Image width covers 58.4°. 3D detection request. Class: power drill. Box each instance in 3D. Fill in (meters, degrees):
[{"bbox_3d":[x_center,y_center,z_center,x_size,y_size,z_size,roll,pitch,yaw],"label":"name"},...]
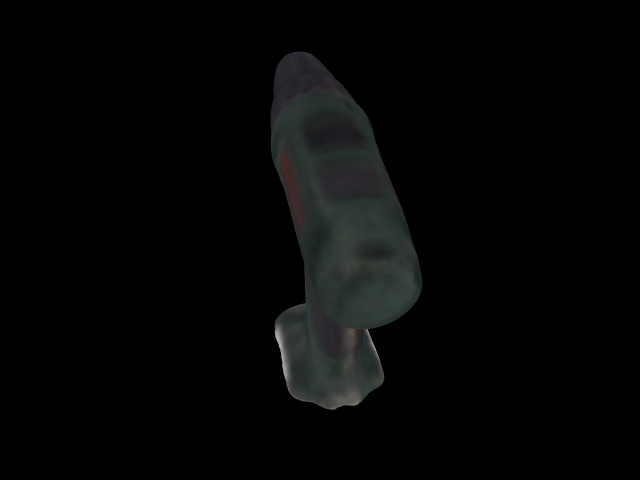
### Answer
[{"bbox_3d":[0.004,0.001,0.400,0.076,0.208,0.229,-8,35,-11],"label":"power drill"}]
